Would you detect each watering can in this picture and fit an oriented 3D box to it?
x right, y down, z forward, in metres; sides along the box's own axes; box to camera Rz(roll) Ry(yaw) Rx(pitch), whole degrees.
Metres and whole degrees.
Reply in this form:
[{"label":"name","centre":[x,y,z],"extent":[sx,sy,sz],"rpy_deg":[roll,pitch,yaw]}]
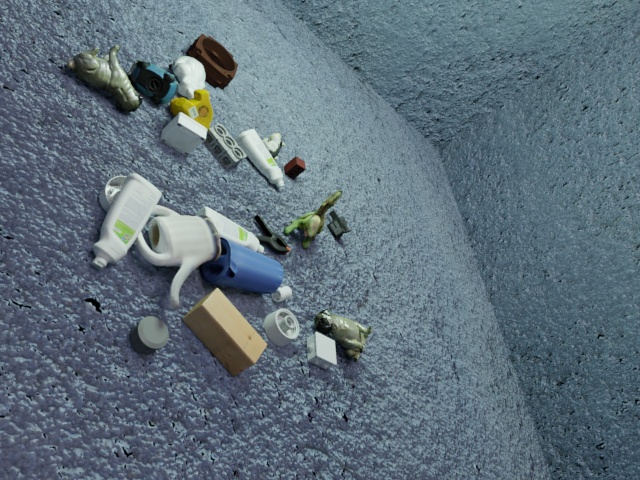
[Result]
[{"label":"watering can","centre":[-0.363,0.032,1.367],"extent":[0.225,0.102,0.354],"rpy_deg":[-4,49,-40]}]

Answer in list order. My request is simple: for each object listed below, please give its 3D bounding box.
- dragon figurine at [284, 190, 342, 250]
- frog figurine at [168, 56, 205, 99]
[{"label":"dragon figurine","centre":[0.006,-0.098,1.945],"extent":[0.122,0.239,0.418],"rpy_deg":[46,32,-6]},{"label":"frog figurine","centre":[-0.478,-0.593,1.886],"extent":[0.135,0.122,0.163],"rpy_deg":[52,10,-48]}]
